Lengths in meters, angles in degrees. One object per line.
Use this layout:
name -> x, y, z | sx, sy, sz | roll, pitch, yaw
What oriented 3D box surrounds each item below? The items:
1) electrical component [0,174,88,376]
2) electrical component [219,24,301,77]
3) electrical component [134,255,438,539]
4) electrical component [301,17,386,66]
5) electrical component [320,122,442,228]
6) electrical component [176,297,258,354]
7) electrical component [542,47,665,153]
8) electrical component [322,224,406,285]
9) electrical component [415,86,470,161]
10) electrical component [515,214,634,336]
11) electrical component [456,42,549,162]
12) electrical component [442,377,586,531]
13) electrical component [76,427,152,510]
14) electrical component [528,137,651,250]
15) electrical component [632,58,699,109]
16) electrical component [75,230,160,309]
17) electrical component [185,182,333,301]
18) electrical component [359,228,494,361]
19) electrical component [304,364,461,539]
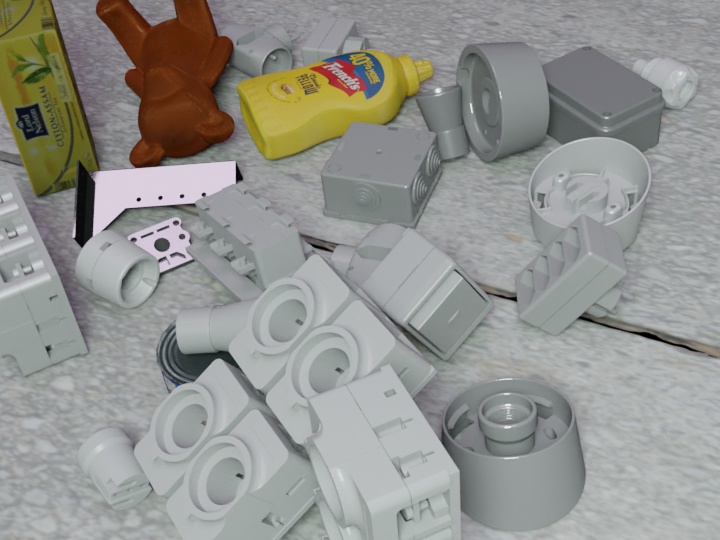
electrical component -> -0.285, 0.004, 0.882 | 0.062, 0.089, 0.150 | -23, 45, -16
electrical component -> -0.100, -0.238, 1.152 | 0.079, 0.043, 0.077 | -36, 50, -27
electrical component -> -0.056, 0.092, 0.711 | 0.186, 0.060, 0.105 | -47, 49, 4
electrical component -> -0.013, -0.225, 1.123 | 0.077, 0.047, 0.065 | 9, 45, 17
electrical component -> 0.019, -0.088, 0.969 | 0.100, 0.048, 0.099 | 10, 45, 18
electrical component -> -0.103, 0.044, 0.798 | 0.065, 0.044, 0.044 | -4, 42, 10
electrical component -> 0.220, -0.154, 1.006 | 0.078, 0.057, 0.113 | -27, 46, -20
electrical component -> 0.000, 0.000, 0.881 | 0.079, 0.043, 0.077 | 9, 45, 18
electrical component -> 0.079, -0.134, 0.997 | 0.044, 0.065, 0.044 | -13, 14, 3
electrical component -> 0.175, 0.012, 0.828 | 0.076, 0.083, 0.047 | 26, 39, -21
electrical component -> 0.137, -0.158, 0.990 | 0.060, 0.108, 0.108 | -12, 42, -14
electrical component -> 0.104, 0.121, 0.738 | 0.099, 0.064, 0.099 | -7, 29, 4
electrical component -> -0.171, 0.140, 0.756 | 0.040, 0.040, 0.046 | -29, 52, -22
electrical component -> 0.191, -0.059, 0.902 | 0.099, 0.064, 0.099 | -4, 43, 4
electrical component -> 0.292, -0.185, 1.041 | 0.043, 0.043, 0.062 | -29, 45, -22
electrical component -> -0.202, 0.001, 0.901 | 0.047, 0.055, 0.055 | 26, 52, 27
electrical component -> -0.088, -0.022, 0.885 | 0.079, 0.063, 0.121 | -27, 35, -21
electrical component -> 0.057, 0.024, 0.815 | 0.061, 0.096, 0.061 | -49, 51, 0
electrical component -> 0.013, 0.146, 0.642 | 0.062, 0.150, 0.089 | -20, 44, -15
